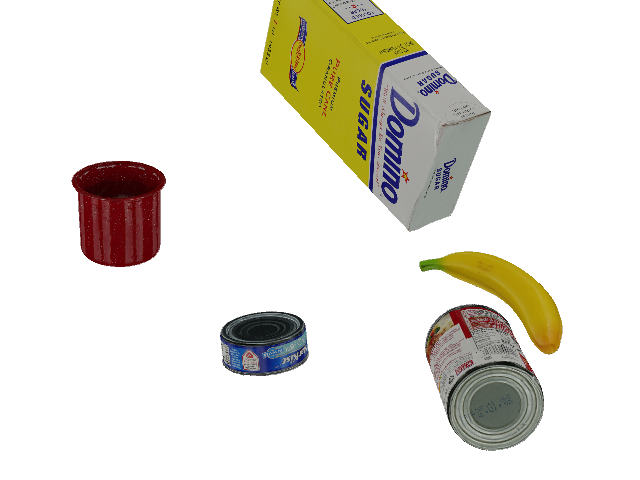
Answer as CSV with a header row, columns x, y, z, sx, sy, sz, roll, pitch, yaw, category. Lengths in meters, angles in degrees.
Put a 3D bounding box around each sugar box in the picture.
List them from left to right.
x,y,z,sx,sy,sz,roll,pitch,yaw,category
0.029,-0.098,0.704,0.048,0.093,0.176,-20,54,-29,sugar box

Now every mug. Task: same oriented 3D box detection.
x,y,z,sx,sy,sz,roll,pitch,yaw,category
-0.205,-0.032,1.097,0.093,0.081,0.117,1,28,-7,mug

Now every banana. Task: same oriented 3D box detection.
x,y,z,sx,sy,sz,roll,pitch,yaw,category
0.184,0.054,1.061,0.069,0.037,0.198,-33,36,-18,banana

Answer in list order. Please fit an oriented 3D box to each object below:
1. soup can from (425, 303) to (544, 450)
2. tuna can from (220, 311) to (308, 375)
x,y,z,sx,sy,sz,roll,pitch,yaw,category
0.116,0.095,0.761,0.068,0.068,0.102,0,19,-3,soup can
-0.055,0.100,1.050,0.086,0.034,0.086,-4,18,1,tuna can
